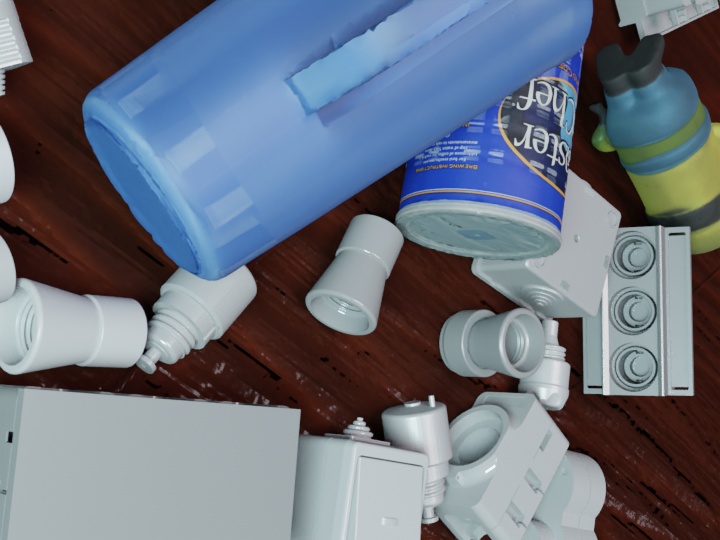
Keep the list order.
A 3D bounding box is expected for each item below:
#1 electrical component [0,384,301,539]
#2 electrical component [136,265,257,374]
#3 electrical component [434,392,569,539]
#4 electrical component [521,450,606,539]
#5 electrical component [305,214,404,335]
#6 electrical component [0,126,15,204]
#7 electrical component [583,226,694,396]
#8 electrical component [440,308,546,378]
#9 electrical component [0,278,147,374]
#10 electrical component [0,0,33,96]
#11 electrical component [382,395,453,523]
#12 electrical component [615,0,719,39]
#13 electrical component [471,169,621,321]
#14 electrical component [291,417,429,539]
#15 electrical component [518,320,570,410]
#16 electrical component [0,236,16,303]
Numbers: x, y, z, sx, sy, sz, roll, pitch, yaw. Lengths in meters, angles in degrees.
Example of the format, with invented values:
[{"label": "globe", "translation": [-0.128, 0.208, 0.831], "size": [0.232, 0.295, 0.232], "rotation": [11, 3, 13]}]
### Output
[{"label": "electrical component", "translation": [-0.109, 0.105, 0.517], "size": [0.150, 0.062, 0.089], "rotation": [11, 80, -41]}, {"label": "electrical component", "translation": [-0.087, 0.022, 0.556], "size": [0.078, 0.040, 0.040], "rotation": [-52, 119, -31]}, {"label": "electrical component", "translation": [0.087, 0.126, 0.697], "size": [0.055, 0.050, 0.089], "rotation": [52, 56, -27]}, {"label": "electrical component", "translation": [0.118, 0.186, 0.720], "size": [0.074, 0.052, 0.138], "rotation": [19, 74, -39]}, {"label": "electrical component", "translation": [0.000, 0.000, 0.637], "size": [0.044, 0.044, 0.065], "rotation": [44, 55, -31]}, {"label": "electrical component", "translation": [-0.199, -0.059, 0.461], "size": [0.077, 0.043, 0.079], "rotation": [-21, 101, -40]}, {"label": "electrical component", "translation": [0.209, 0.031, 0.803], "size": [0.063, 0.079, 0.121], "rotation": [8, 81, -64]}, {"label": "electrical component", "translation": [0.085, 0.048, 0.698], "size": [0.045, 0.055, 0.045], "rotation": [3, 85, -41]}, {"label": "electrical component", "translation": [-0.136, 0.029, 0.514], "size": [0.065, 0.044, 0.044], "rotation": [8, 82, -46]}, {"label": "electrical component", "translation": [-0.178, -0.117, 0.484], "size": [0.043, 0.043, 0.081], "rotation": [-25, 104, -40]}, {"label": "electrical component", "translation": [0.037, 0.116, 0.661], "size": [0.040, 0.040, 0.078], "rotation": [-11, 95, -42]}, {"label": "electrical component", "translation": [0.263, -0.239, 0.871], "size": [0.121, 0.063, 0.078], "rotation": [-29, 106, -39]}, {"label": "electrical component", "translation": [0.133, -0.020, 0.750], "size": [0.100, 0.048, 0.099], "rotation": [32, 66, -35]}, {"label": "electrical component", "translation": [0.000, 0.132, 0.612], "size": [0.062, 0.061, 0.096], "rotation": [18, 75, -40]}, {"label": "electrical component", "translation": [0.130, 0.066, 0.751], "size": [0.035, 0.035, 0.061], "rotation": [21, 71, -39]}, {"label": "electrical component", "translation": [-0.186, 0.004, 0.471], "size": [0.065, 0.044, 0.044], "rotation": [-19, 100, -46]}]
